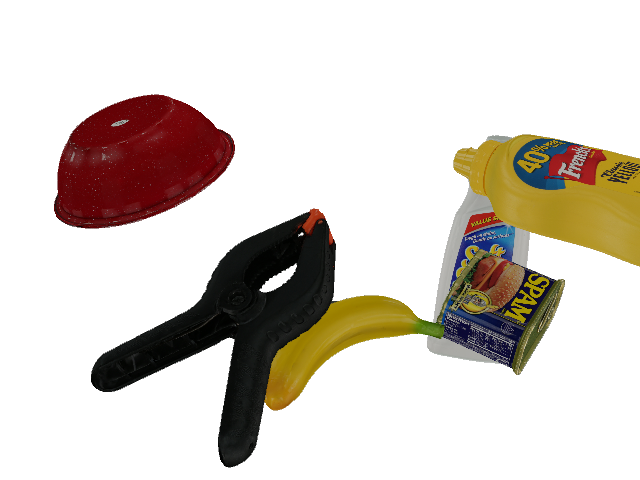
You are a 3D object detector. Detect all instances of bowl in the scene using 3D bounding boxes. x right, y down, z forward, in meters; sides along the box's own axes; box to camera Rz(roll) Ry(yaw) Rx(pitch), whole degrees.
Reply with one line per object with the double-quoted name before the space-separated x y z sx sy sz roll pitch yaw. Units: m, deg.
"bowl" -0.156 -0.076 0.887 0.162 0.055 0.162 -14 30 8

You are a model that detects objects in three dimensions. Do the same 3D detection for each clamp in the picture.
"clamp" -0.041 0.053 0.629 0.120 0.171 0.039 35 -21 32

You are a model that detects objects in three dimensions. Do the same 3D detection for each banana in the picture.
"banana" 0.013 0.078 0.827 0.070 0.037 0.197 20 28 40

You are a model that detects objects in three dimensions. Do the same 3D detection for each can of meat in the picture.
"can of meat" 0.162 0.061 0.968 0.084 0.057 0.102 24 44 20

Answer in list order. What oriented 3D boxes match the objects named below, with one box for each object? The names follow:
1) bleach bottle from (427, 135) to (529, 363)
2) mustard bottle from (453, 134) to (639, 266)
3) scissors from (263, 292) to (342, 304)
"bleach bottle" 0.181 0.008 1.196 0.103 0.251 0.068 8 17 15
"mustard bottle" 0.178 -0.034 0.741 0.192 0.058 0.096 19 38 34
"scissors" -0.018 0.082 1.194 0.201 0.016 0.096 4 23 -1
